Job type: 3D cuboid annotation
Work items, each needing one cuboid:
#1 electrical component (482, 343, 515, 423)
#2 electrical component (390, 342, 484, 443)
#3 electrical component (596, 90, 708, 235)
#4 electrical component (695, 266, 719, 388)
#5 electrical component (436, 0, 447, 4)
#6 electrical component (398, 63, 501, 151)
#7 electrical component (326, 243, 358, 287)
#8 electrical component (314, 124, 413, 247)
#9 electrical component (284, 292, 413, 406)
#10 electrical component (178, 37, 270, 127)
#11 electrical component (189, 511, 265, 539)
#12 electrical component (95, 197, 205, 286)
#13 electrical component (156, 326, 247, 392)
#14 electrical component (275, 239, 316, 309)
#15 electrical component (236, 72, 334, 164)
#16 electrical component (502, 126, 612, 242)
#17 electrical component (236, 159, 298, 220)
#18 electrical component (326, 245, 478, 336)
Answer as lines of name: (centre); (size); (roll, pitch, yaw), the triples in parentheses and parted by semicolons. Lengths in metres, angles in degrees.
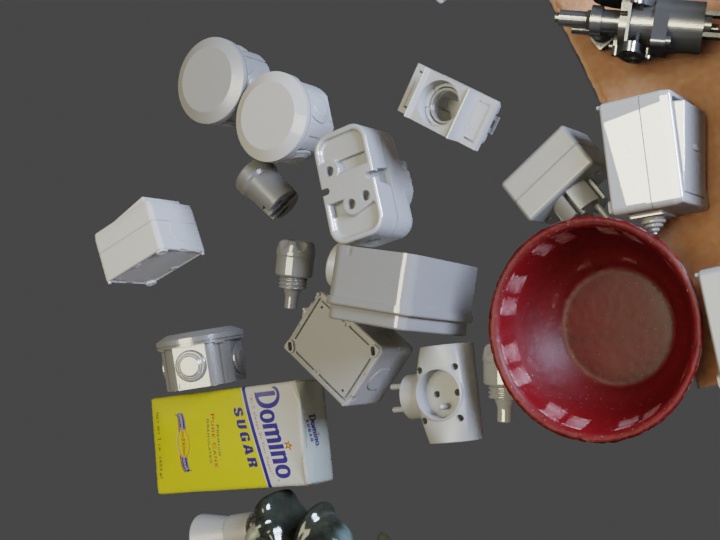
electrical component: (0.113, 0.088, 0.840); (0.035, 0.035, 0.061); (0, 90, 34)
electrical component: (0.058, 0.101, 0.870); (0.079, 0.044, 0.077); (-10, 82, 33)
electrical component: (0.213, -0.074, 0.764); (0.061, 0.062, 0.096); (-10, 82, 33)
electrical component: (0.272, 0.041, 0.719); (0.061, 0.062, 0.096); (-15, 79, 33)
electrical component: (0.078, -0.253, 0.877); (0.081, 0.043, 0.043); (-33, 70, 28)
electrical component: (0.076, -0.129, 0.859); (0.081, 0.064, 0.042); (33, 107, 31)
electrical component: (0.000, 0.000, 0.919); (0.046, 0.040, 0.040); (14, 95, 28)
electrical component: (0.006, -0.069, 0.906); (0.054, 0.059, 0.095); (-18, 77, 32)
electrical component: (-0.012, 0.062, 0.910); (0.096, 0.061, 0.061); (42, 110, 28)
electrical component: (-0.127, -0.173, 1.006); (0.080, 0.051, 0.080); (-2, 86, 34)
electrical component: (-0.118, 0.242, 0.985); (0.065, 0.044, 0.044); (-15, 79, 28)
electrical component: (-0.211, -0.026, 1.049); (0.096, 0.062, 0.061); (-28, 72, 30)
electrical component: (-0.144, 0.081, 0.988); (0.080, 0.080, 0.051); (-11, 87, 33)
electrical component: (-0.059, 0.004, 0.961); (0.035, 0.035, 0.061); (8, 95, 34)
electrical component: (-0.067, -0.134, 0.964); (0.080, 0.051, 0.080); (-2, 86, 34)
electrical component: (0.160, -0.056, 0.808); (0.065, 0.047, 0.076); (-45, 65, 24)
electrical component: (-0.084, -0.073, 0.980); (0.046, 0.040, 0.040); (45, 112, 22)
electrical component: (0.035, 0.017, 0.850); (0.078, 0.113, 0.057); (8, 89, 34)
